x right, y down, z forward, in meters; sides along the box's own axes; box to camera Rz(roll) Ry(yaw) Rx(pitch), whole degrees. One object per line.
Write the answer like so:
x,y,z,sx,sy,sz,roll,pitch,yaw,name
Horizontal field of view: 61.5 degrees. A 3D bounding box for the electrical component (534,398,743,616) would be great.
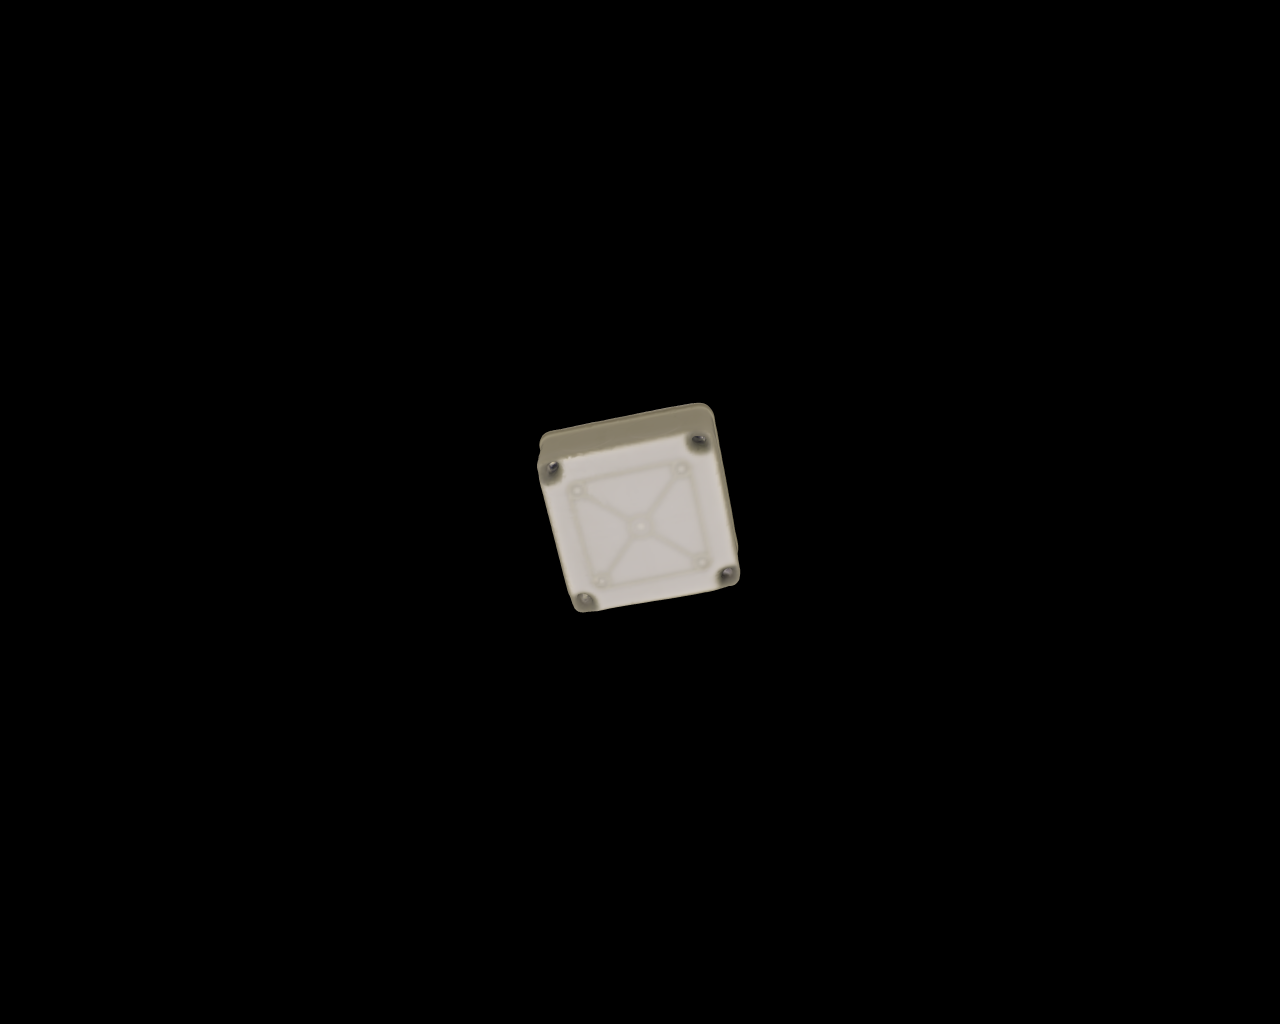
0.001,-0.003,0.650,0.109,0.108,0.056,-11,24,5,electrical component
